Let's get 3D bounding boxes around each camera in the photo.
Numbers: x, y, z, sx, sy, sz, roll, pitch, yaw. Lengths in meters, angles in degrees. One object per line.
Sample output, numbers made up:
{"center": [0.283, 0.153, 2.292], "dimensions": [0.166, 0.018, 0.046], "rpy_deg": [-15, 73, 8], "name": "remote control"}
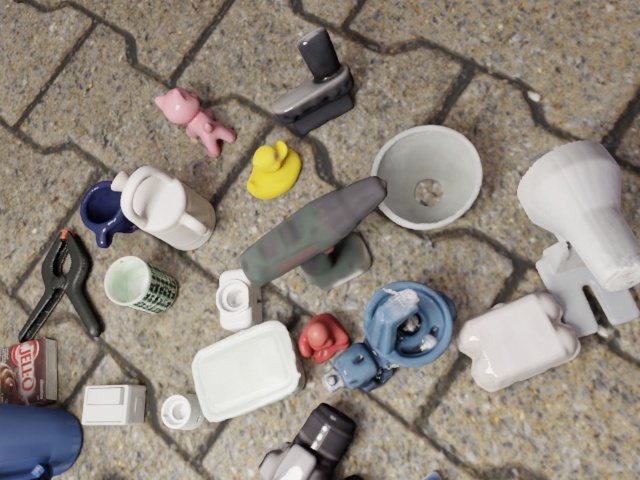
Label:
{"center": [0.002, 0.308, 0.793], "dimensions": [0.142, 0.101, 0.137], "rpy_deg": [30, 83, 22], "name": "camera"}

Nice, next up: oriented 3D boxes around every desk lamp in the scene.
{"center": [0.341, 0.003, 0.729], "dimensions": [0.118, 0.214, 0.203], "rpy_deg": [-22, 69, 8], "name": "desk lamp"}

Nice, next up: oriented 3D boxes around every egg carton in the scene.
{"center": [0.268, 0.137, 0.787], "dimensions": [0.150, 0.069, 0.107], "rpy_deg": [-26, 68, 7], "name": "egg carton"}

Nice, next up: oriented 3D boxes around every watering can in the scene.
{"center": [-0.261, -0.057, 0.928], "dimensions": [0.172, 0.194, 0.101], "rpy_deg": [5, 75, 17], "name": "watering can"}

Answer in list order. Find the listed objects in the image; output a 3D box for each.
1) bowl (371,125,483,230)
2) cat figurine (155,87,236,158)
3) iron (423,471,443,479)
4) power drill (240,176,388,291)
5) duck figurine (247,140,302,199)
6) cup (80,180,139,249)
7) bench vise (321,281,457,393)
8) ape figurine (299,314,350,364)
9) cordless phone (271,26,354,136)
{"center": [0.165, -0.087, 0.882], "dimensions": [0.167, 0.075, 0.167], "rpy_deg": [-4, 73, 14], "name": "bowl"}
{"center": [-0.225, -0.219, 1.008], "dimensions": [0.127, 0.118, 0.067], "rpy_deg": [40, 87, 22], "name": "cat figurine"}
{"center": [0.110, 0.424, 0.706], "dimensions": [0.118, 0.142, 0.258], "rpy_deg": [10, 77, 18], "name": "iron"}
{"center": [0.008, 0.003, 0.826], "dimensions": [0.229, 0.209, 0.075], "rpy_deg": [-29, 68, 6], "name": "power drill"}
{"center": [-0.086, -0.122, 0.957], "dimensions": [0.104, 0.086, 0.077], "rpy_deg": [-44, 67, 0], "name": "duck figurine"}
{"center": [-0.354, -0.034, 1.000], "dimensions": [0.091, 0.095, 0.118], "rpy_deg": [-6, 72, 14], "name": "cup"}
{"center": [0.093, 0.137, 0.755], "dimensions": [0.121, 0.220, 0.207], "rpy_deg": [34, 85, 22], "name": "bench vise"}
{"center": [0.003, 0.143, 0.848], "dimensions": [0.077, 0.092, 0.076], "rpy_deg": [3, 74, 17], "name": "ape figurine"}
{"center": [-0.026, -0.265, 0.929], "dimensions": [0.147, 0.185, 0.094], "rpy_deg": [-32, 68, 4], "name": "cordless phone"}
